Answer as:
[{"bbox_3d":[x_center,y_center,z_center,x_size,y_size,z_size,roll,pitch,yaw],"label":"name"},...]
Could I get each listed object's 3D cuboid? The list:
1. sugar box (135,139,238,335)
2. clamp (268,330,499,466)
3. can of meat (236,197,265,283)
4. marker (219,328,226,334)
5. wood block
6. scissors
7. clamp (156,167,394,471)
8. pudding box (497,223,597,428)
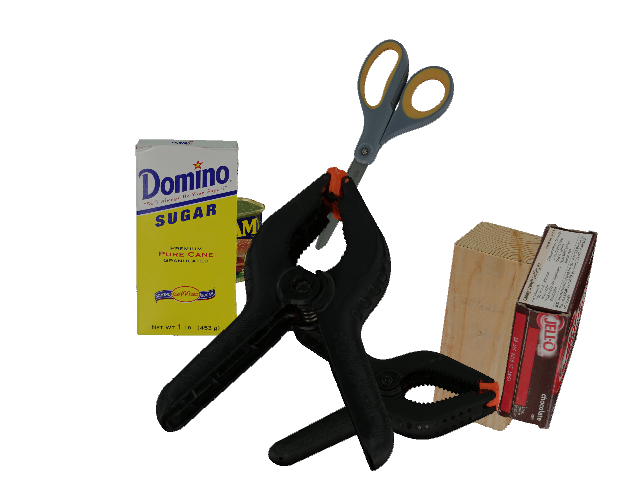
[{"bbox_3d":[-0.122,-0.003,0.975,0.093,0.176,0.048,0,14,-4],"label":"sugar box"},{"bbox_3d":[0.056,0.148,0.980,0.210,0.036,0.164,5,44,15],"label":"clamp"},{"bbox_3d":[-0.113,0.003,1.204,0.101,0.084,0.058,-13,23,-38],"label":"can of meat"},{"bbox_3d":[-0.022,0.054,0.800,0.121,0.020,0.020,-26,-10,21],"label":"marker"},{"bbox_3d":[0.195,0.096,1.209,0.090,0.206,0.090,16,24,25],"label":"wood block"},{"bbox_3d":[0.060,-0.082,0.950,0.096,0.202,0.016,9,-11,13],"label":"scissors"},{"bbox_3d":[0.001,0.040,0.558,0.120,0.171,0.039,19,-27,12],"label":"clamp"},{"bbox_3d":[0.150,0.054,0.704,0.039,0.090,0.113,13,32,15],"label":"pudding box"}]
